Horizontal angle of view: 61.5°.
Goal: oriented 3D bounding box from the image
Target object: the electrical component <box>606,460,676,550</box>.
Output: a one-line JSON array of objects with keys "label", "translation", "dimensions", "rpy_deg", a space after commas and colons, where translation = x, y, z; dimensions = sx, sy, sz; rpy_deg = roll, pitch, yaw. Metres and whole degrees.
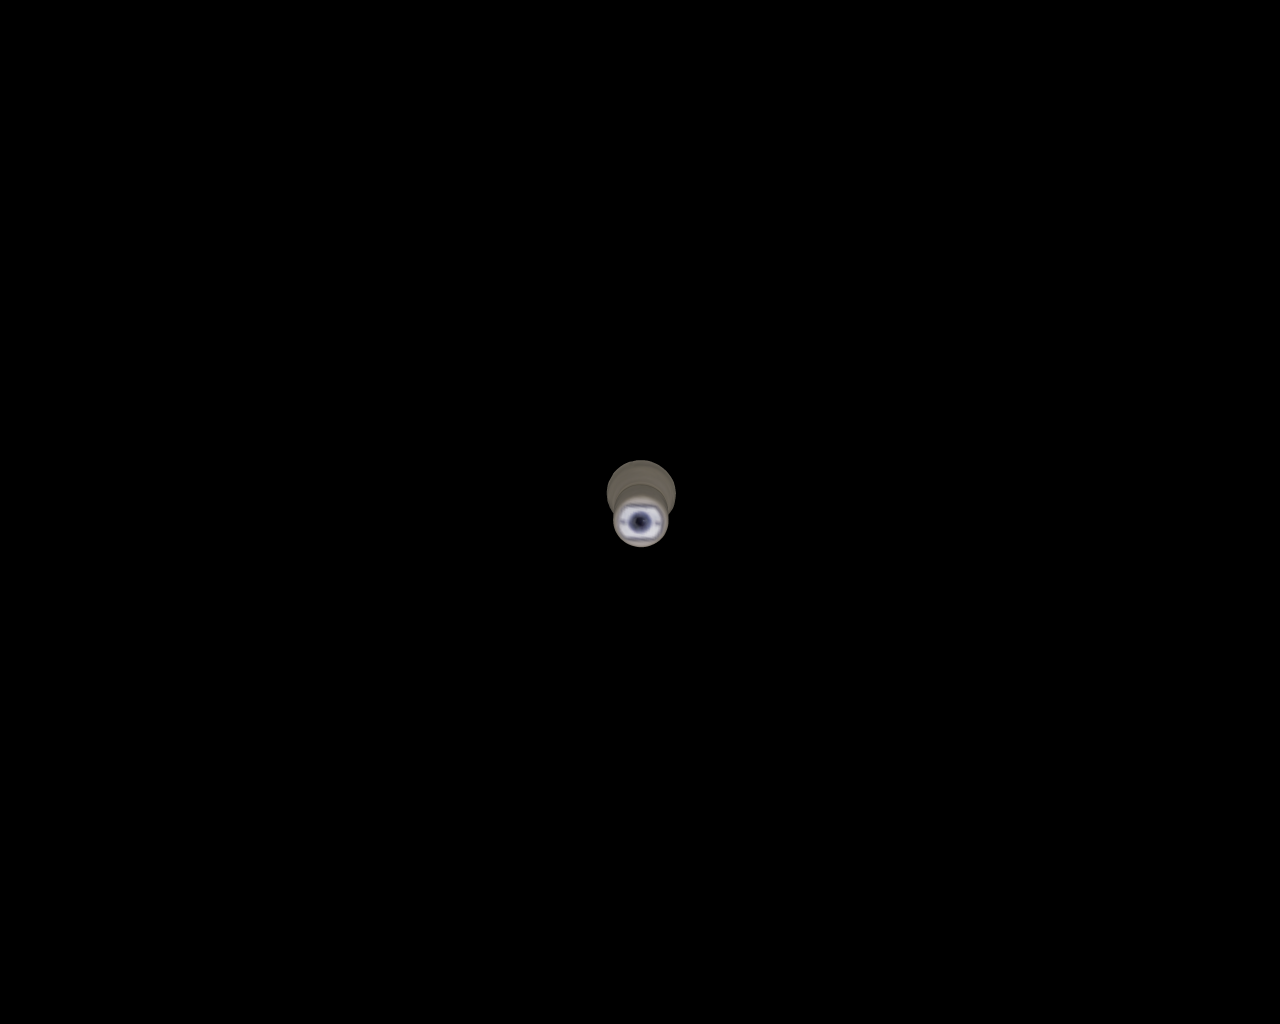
[{"label": "electrical component", "translation": [0.001, -0.003, 0.650], "dimensions": [0.044, 0.044, 0.065], "rpy_deg": [0, 17, 0]}]
